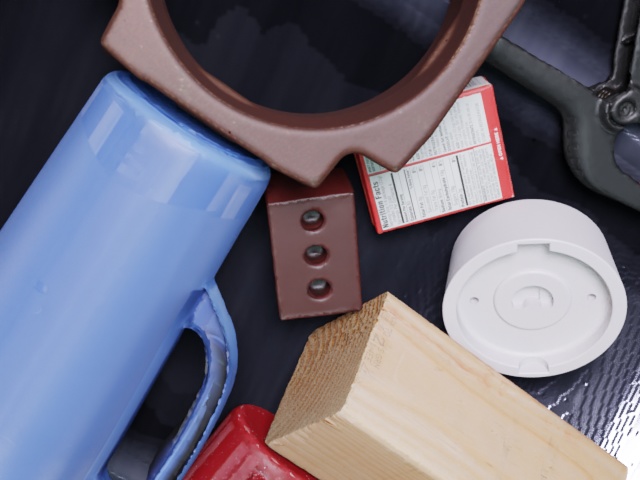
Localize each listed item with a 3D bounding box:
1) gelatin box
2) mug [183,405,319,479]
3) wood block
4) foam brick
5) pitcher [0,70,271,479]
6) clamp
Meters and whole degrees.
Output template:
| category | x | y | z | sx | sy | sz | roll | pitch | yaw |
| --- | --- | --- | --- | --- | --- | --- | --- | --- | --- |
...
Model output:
| category | x | y | z | sx | sy | sz | roll | pitch | yaw |
| --- | --- | --- | --- | --- | --- | --- | --- | --- | --- |
| gelatin box | 0.066 | -0.052 | 0.646 | 0.089 | 0.030 | 0.073 | -15 | 111 | 2 |
| mug | -0.049 | 0.162 | 0.677 | 0.093 | 0.117 | 0.081 | 40 | 99 | 5 |
| wood block | 0.082 | 0.135 | 0.670 | 0.206 | 0.090 | 0.091 | 36 | 143 | -16 |
| foam brick | -0.004 | 0.001 | 0.649 | 0.053 | 0.051 | 0.078 | -7 | 111 | -2 |
| pitcher | -0.125 | 0.036 | 0.613 | 0.149 | 0.145 | 0.243 | 24 | 106 | -37 |
| clamp | 0.164 | -0.083 | 0.637 | 0.120 | 0.039 | 0.171 | -19 | 111 | 5 |
